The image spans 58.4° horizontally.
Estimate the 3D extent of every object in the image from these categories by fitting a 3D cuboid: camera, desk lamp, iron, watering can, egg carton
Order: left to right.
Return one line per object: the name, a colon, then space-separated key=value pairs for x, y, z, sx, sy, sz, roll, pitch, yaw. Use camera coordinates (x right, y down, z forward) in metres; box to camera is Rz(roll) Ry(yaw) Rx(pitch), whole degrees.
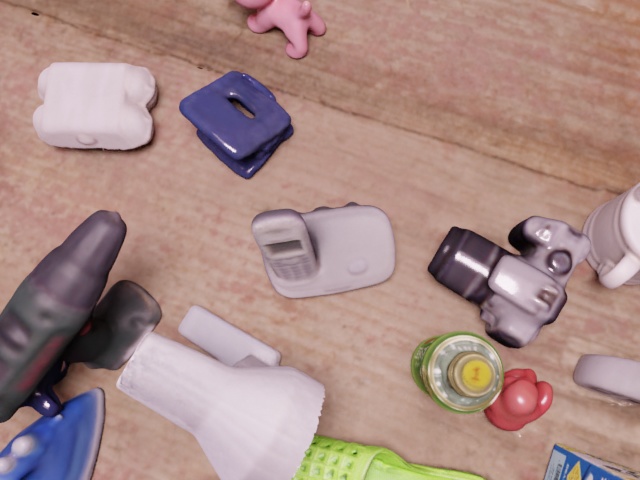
iron: x=-0.331 y=0.272 z=0.596 sx=0.118 sy=0.141 sz=0.258 roll=30 pitch=83 yaw=9
egg carton: x=-0.277 y=-0.164 z=0.709 sx=0.150 sy=0.069 sz=0.107 roll=1 pitch=80 yaw=5
desk lamp: x=-0.095 y=0.151 z=0.564 sx=0.203 sy=0.213 sz=0.118 roll=28 pitch=83 yaw=9
camera: x=0.198 y=0.027 z=0.622 sx=0.136 sy=0.101 sz=0.143 roll=31 pitch=83 yaw=9
watering can: x=0.349 y=-0.022 z=0.572 sx=0.101 sy=0.194 sz=0.173 roll=22 pitch=82 yaw=8

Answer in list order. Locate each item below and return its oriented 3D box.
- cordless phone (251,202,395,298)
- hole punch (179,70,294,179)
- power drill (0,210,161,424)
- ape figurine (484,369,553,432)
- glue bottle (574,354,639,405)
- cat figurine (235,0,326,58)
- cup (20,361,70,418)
cordless phone: x=0.005 y=0.002 z=0.598 sx=0.147 sy=0.185 sz=0.094 roll=-13 pitch=79 yaw=2
hole punch: x=-0.097 y=-0.147 z=0.682 sx=0.108 sy=0.091 sz=0.101 roll=41 pitch=85 yaw=10
power drill: x=-0.247 y=0.079 z=0.591 sx=0.075 sy=0.208 sz=0.230 roll=37 pitch=84 yaw=10
ape figurine: x=0.205 y=0.164 z=0.600 sx=0.077 sy=0.092 sz=0.076 roll=31 pitch=83 yaw=9
glue bottle: x=0.313 y=0.139 z=0.555 sx=0.078 sy=0.173 sz=0.037 roll=20 pitch=82 yaw=8
cat figurine: x=-0.060 y=-0.296 z=0.693 sx=0.127 sy=0.118 sz=0.067 roll=32 pitch=84 yaw=10
cup: x=-0.315 y=0.149 z=0.641 sx=0.117 sy=0.095 sz=0.092 roll=42 pitch=85 yaw=10
